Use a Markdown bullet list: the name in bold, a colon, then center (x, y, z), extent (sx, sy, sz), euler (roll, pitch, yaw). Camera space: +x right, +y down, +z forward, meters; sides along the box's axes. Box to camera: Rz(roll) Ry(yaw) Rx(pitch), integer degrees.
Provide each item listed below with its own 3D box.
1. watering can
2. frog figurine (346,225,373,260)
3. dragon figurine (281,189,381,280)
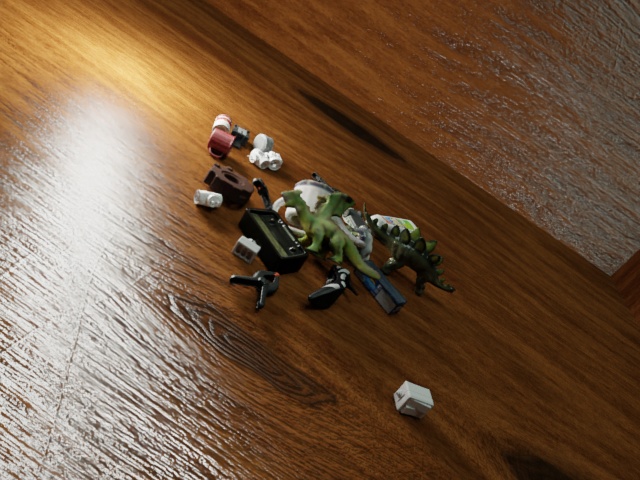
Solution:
- **watering can**: center (0.005, -0.091, 1.805), extent (0.348, 0.101, 0.229), euler (15, 56, 0)
- **frog figurine**: center (0.154, 0.019, 1.860), extent (0.158, 0.121, 0.139), euler (17, 63, -47)
- **dragon figurine**: center (0.048, -0.046, 1.695), extent (0.409, 0.245, 0.121), euler (23, -13, -11)
